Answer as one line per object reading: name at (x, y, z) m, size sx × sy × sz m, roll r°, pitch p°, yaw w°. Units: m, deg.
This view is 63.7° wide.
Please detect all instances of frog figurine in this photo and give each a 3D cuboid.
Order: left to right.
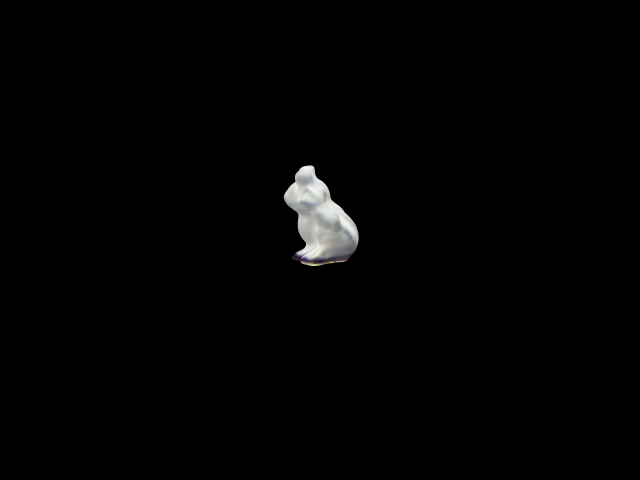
frog figurine at (0.003, -0.043, 0.850) m, size 0.123 × 0.159 × 0.138 m, roll 0°, pitch 5°, yaw 2°
